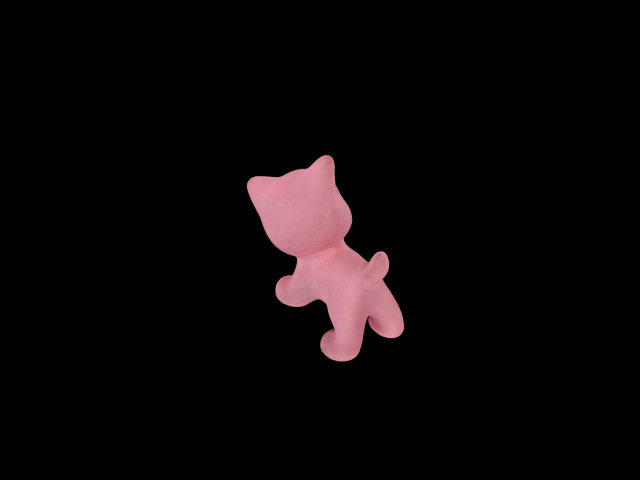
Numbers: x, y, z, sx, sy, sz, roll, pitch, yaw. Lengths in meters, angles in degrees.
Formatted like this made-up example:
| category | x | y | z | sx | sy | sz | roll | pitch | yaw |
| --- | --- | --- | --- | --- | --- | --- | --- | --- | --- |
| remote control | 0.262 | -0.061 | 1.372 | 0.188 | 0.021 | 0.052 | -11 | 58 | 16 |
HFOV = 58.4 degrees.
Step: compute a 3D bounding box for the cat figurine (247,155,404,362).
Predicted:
| category | x | y | z | sx | sy | sz | roll | pitch | yaw |
| --- | --- | --- | --- | --- | --- | --- | --- | --- | --- |
| cat figurine | 0.004 | 0.001 | 0.400 | 0.067 | 0.118 | 0.127 | -25 | 45 | -28 |
